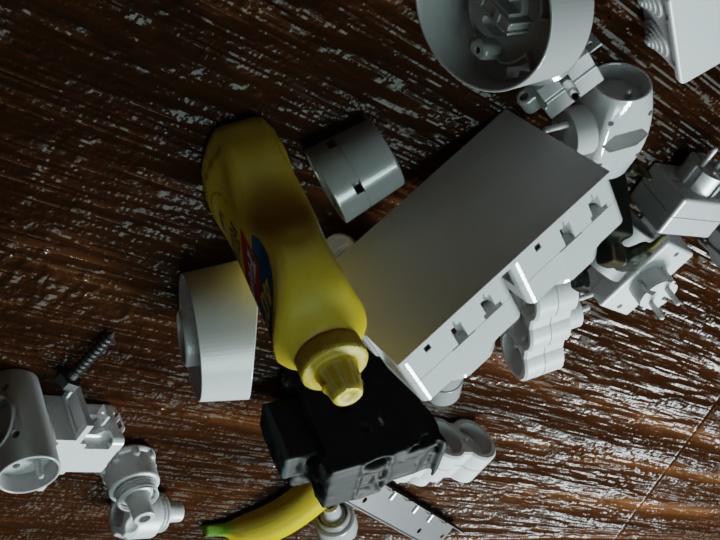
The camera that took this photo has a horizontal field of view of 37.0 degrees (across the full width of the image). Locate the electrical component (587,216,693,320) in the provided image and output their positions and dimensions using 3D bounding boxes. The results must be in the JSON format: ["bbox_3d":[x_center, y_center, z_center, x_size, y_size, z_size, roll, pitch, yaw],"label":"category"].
[{"bbox_3d":[0.253,0.009,0.944,0.047,0.075,0.083,17,125,-44],"label":"electrical component"}]

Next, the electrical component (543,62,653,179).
[{"bbox_3d":[0.166,-0.103,0.781,0.079,0.043,0.077,-16,142,-16],"label":"electrical component"}]

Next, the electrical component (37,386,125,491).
[{"bbox_3d":[-0.217,0.127,0.813,0.064,0.042,0.081,13,129,-44],"label":"electrical component"}]

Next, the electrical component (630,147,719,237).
[{"bbox_3d":[0.277,-0.071,0.887,0.066,0.047,0.076,3,134,-35],"label":"electrical component"}]

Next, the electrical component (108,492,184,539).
[{"bbox_3d":[-0.184,0.211,0.935,0.062,0.043,0.043,8,131,-41],"label":"electrical component"}]

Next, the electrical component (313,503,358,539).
[{"bbox_3d":[-0.026,0.249,1.082,0.043,0.043,0.062,-22,142,-9],"label":"electrical component"}]

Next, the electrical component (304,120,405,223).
[{"bbox_3d":[-0.003,-0.066,0.709,0.047,0.055,0.055,-31,144,-3],"label":"electrical component"}]

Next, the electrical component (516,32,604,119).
[{"bbox_3d":[0.128,-0.138,0.715,0.066,0.048,0.055,-37,150,12],"label":"electrical component"}]

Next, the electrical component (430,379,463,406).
[{"bbox_3d":[0.076,0.093,0.963,0.044,0.044,0.065,-18,147,-14],"label":"electrical component"}]

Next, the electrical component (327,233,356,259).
[{"bbox_3d":[0.000,0.000,0.798,0.055,0.045,0.045,16,125,-44],"label":"electrical component"}]

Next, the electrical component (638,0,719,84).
[{"bbox_3d":[0.236,-0.187,0.720,0.100,0.048,0.099,-30,144,3],"label":"electrical component"}]

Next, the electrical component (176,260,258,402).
[{"bbox_3d":[-0.093,0.042,0.749,0.064,0.099,0.099,-7,139,-16],"label":"electrical component"}]

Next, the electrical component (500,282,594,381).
[{"bbox_3d":[0.171,0.037,0.946,0.074,0.052,0.138,-17,142,-14],"label":"electrical component"}]

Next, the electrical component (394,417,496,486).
[{"bbox_3d":[0.063,0.186,1.055,0.138,0.052,0.073,10,129,-41],"label":"electrical component"}]

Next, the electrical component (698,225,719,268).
[{"bbox_3d":[0.373,-0.048,0.962,0.121,0.078,0.063,-29,122,1],"label":"electrical component"}]

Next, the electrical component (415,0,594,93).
[{"bbox_3d":[0.085,-0.154,0.627,0.064,0.099,0.099,-13,141,-30],"label":"electrical component"}]

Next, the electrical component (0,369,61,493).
[{"bbox_3d":[-0.252,0.123,0.756,0.079,0.077,0.044,-41,142,17],"label":"electrical component"}]

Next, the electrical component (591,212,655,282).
[{"bbox_3d":[0.211,-0.026,0.895,0.055,0.055,0.047,20,119,-45],"label":"electrical component"}]

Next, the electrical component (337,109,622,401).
[{"bbox_3d":[0.075,-0.010,0.738,0.186,0.105,0.060,-42,137,-7],"label":"electrical component"}]

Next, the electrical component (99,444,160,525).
[{"bbox_3d":[-0.184,0.177,0.877,0.048,0.062,0.048,-18,142,-14],"label":"electrical component"}]
